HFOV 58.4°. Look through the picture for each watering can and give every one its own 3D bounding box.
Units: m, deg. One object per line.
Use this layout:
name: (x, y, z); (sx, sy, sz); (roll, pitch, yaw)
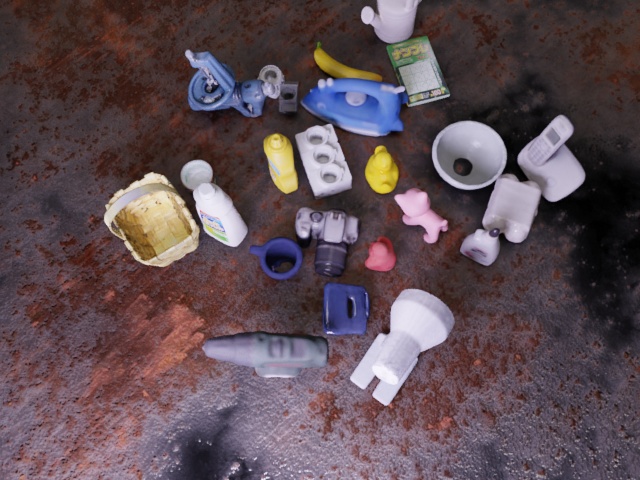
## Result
watering can: (0.180, -0.565, 1.370); (0.100, 0.194, 0.173); (33, 76, 11)

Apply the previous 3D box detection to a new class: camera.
camera: (0.011, 0.004, 1.246); (0.143, 0.101, 0.137); (7, 73, 4)

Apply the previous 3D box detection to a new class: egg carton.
egg carton: (0.427, -0.071, 1.274); (0.107, 0.069, 0.150); (20, 74, 8)

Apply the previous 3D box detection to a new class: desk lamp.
desk lamp: (0.159, 0.212, 1.118); (0.117, 0.213, 0.203); (33, 76, 11)

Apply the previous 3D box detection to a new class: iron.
iron: (0.076, -0.332, 1.328); (0.258, 0.141, 0.119); (9, 73, 5)

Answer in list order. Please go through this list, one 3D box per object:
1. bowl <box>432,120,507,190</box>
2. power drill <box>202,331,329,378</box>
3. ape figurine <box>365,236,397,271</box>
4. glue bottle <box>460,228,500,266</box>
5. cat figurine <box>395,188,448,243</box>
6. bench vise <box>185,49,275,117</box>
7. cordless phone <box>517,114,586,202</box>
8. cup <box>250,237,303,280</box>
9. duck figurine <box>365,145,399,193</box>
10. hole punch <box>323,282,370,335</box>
bowl: (0.334, -0.183, 1.309); (0.167, 0.075, 0.167); (0, 73, 2)
power drill: (-0.096, 0.224, 1.123); (0.229, 0.208, 0.075); (-1, 72, 2)
ape figurine: (0.131, 0.028, 1.239); (0.078, 0.092, 0.076); (-40, 75, -10)
glue bottle: (0.346, 0.005, 1.198); (0.078, 0.173, 0.037); (25, 75, 9)
cat figurine: (0.225, -0.064, 1.252); (0.127, 0.118, 0.067); (38, 78, 12)
bench vise: (-0.215, -0.371, 1.307); (0.207, 0.220, 0.121); (-15, 73, -3)
cordless phone: (0.520, -0.180, 1.245); (0.094, 0.185, 0.147); (-33, 74, -8)
cup: (-0.093, 0.045, 1.239); (0.117, 0.095, 0.092); (16, 74, 7)
duck figurine: (0.143, -0.164, 1.302); (0.077, 0.086, 0.104); (-7, 72, 0)
hole punch: (0.055, 0.144, 1.206); (0.101, 0.091, 0.108); (-1, 73, 2)
